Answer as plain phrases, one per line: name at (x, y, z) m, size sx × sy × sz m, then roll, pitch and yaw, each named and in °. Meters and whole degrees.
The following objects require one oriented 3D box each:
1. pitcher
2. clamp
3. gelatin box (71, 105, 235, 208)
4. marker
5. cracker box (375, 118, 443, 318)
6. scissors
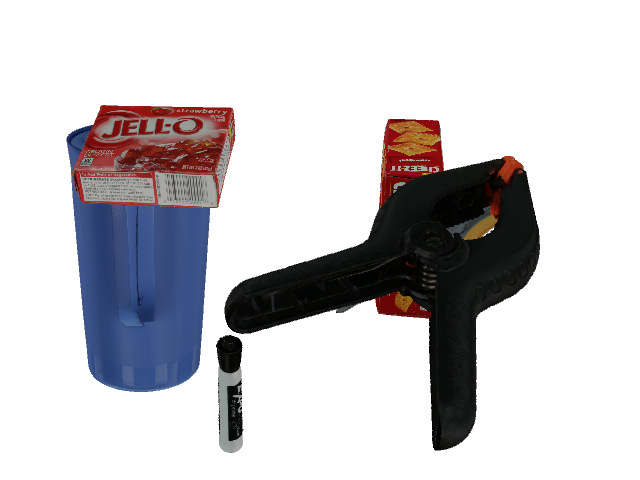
pitcher at (-0.167, 0.018, 0.993) m, size 0.145 × 0.243 × 0.148 m, roll 19°, pitch 25°, yaw 39°
clamp at (0.055, 0.020, 0.485) m, size 0.120 × 0.039 × 0.171 m, roll 39°, pitch 56°, yaw 24°
gelatin box at (-0.102, -0.054, 0.668) m, size 0.089 × 0.030 × 0.073 m, roll 2°, pitch 39°, yaw 5°
marker at (-0.068, 0.116, 0.808) m, size 0.020 × 0.121 × 0.020 m, roll 2°, pitch 41°, yaw -2°
cracker box at (0.101, -0.032, 1.213) m, size 0.072 × 0.164 × 0.213 m, roll 3°, pitch 22°, yaw 5°
scissors at (0.088, 0.020, 0.832) m, size 0.016 × 0.202 × 0.096 m, roll 31°, pitch 24°, yaw -31°
